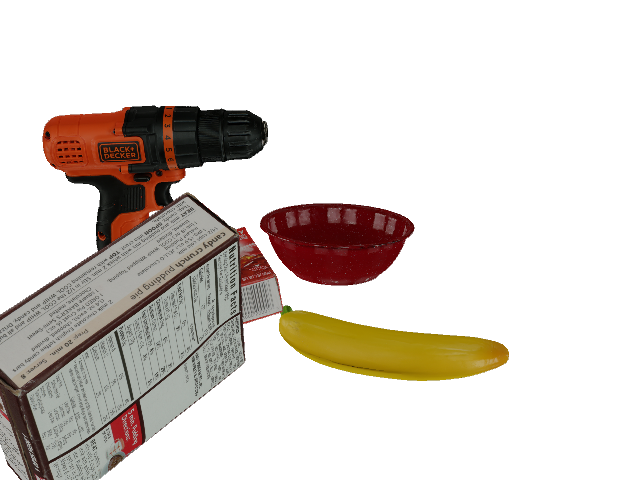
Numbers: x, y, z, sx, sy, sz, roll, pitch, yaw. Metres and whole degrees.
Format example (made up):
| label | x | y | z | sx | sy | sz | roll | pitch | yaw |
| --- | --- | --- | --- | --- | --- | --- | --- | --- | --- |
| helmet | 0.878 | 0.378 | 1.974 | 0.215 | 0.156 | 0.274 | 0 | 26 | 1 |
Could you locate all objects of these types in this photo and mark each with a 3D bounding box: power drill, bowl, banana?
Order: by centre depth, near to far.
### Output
| label | x | y | z | sx | sy | sz | roll | pitch | yaw |
| --- | --- | --- | --- | --- | --- | --- | --- | --- | --- |
| banana | 0.044 | 0.080 | 0.836 | 0.198 | 0.037 | 0.069 | 11 | 30 | 22 |
| power drill | -0.132 | -0.026 | 0.909 | 0.184 | 0.188 | 0.057 | -1 | 28 | 3 |
| bowl | 0.017 | 0.007 | 1.119 | 0.162 | 0.055 | 0.162 | 1 | 17 | -1 |

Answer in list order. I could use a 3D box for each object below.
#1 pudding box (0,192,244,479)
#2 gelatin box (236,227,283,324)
| label | x | y | z | sx | sy | sz | roll | pitch | yaw |
| --- | --- | --- | --- | --- | --- | --- | --- | --- | --- |
| pudding box | -0.083 | 0.046 | 0.441 | 0.039 | 0.090 | 0.113 | 34 | 55 | 27 |
| gelatin box | -0.076 | 0.028 | 0.658 | 0.089 | 0.030 | 0.073 | -16 | 28 | -13 |
